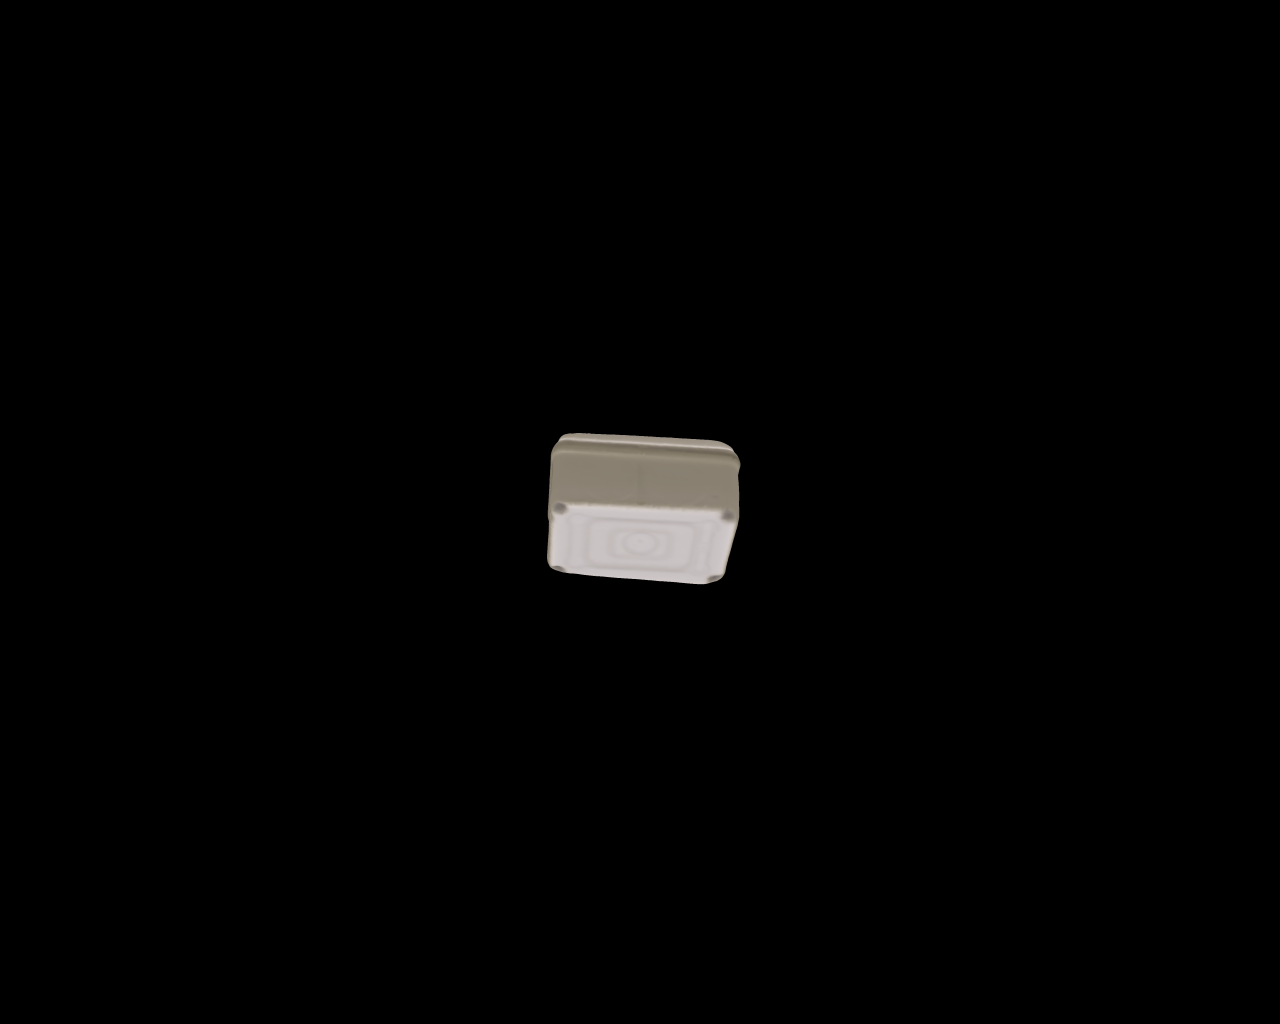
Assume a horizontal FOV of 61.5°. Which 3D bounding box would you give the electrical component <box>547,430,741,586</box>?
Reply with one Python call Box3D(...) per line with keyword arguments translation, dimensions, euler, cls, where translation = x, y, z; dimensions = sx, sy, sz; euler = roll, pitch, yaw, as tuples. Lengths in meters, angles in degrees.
Box3D(translation=(0.001, -0.003, 0.650), dimensions=(0.113, 0.057, 0.078), euler=(4, -39, -4), cls="electrical component")
